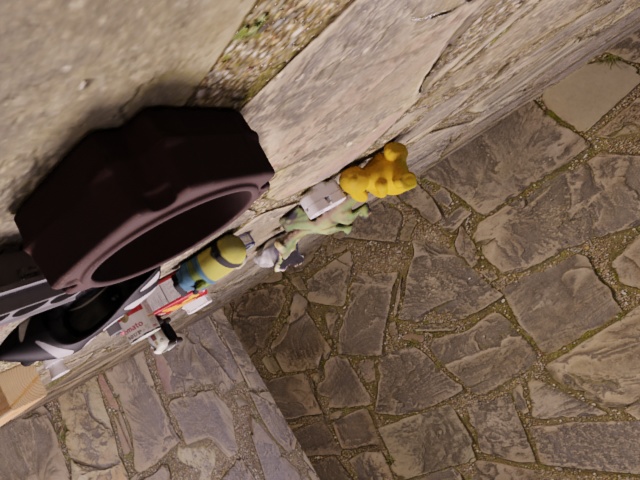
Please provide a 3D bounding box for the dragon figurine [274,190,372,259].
[{"bbox_3d":[0.004,-0.070,1.392,0.245,0.123,0.402,-17,158,-42],"label":"dragon figurine"}]

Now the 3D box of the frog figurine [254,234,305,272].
[{"bbox_3d":[-0.147,0.034,1.659,0.139,0.120,0.160,-38,-144,-29],"label":"frog figurine"}]
